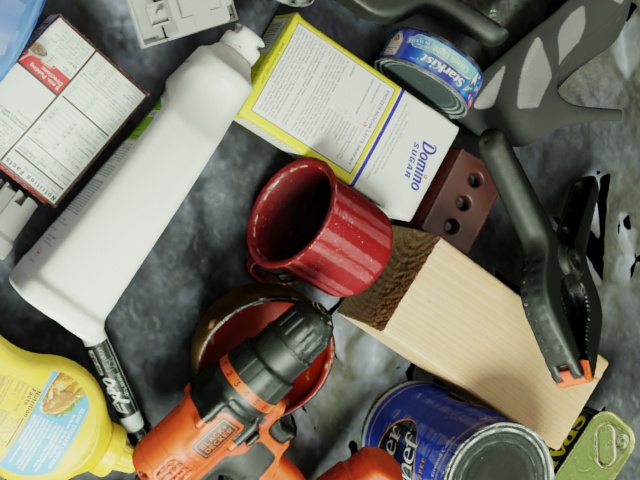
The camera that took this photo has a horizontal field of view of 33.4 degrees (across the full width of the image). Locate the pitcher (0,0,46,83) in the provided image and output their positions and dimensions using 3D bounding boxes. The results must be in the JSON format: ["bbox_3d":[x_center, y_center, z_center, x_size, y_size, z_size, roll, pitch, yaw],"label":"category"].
[{"bbox_3d":[-0.293,-0.199,0.665,0.242,0.149,0.145,27,48,-28],"label":"pitcher"}]

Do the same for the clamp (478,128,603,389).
[{"bbox_3d":[0.201,0.017,0.887,0.164,0.036,0.210,8,67,-46],"label":"clamp"}]

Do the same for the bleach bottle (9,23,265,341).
[{"bbox_3d":[-0.121,-0.051,0.771,0.068,0.103,0.251,39,82,-23],"label":"bleach bottle"}]

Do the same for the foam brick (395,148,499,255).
[{"bbox_3d":[0.109,-0.033,0.903,0.053,0.051,0.078,28,85,-23],"label":"foam brick"}]

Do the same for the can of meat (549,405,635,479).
[{"bbox_3d":[0.219,0.193,0.961,0.057,0.084,0.102,39,81,-23],"label":"can of meat"}]

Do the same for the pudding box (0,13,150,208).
[{"bbox_3d":[-0.193,-0.093,0.771,0.090,0.039,0.113,43,81,-23],"label":"pudding box"}]

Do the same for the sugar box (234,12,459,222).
[{"bbox_3d":[0.019,-0.096,0.860,0.176,0.048,0.093,32,84,-27],"label":"sugar box"}]

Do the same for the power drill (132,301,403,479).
[{"bbox_3d":[-0.020,0.151,0.811,0.184,0.057,0.187,-42,120,8],"label":"power drill"}]

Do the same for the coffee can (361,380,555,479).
[{"bbox_3d":[0.110,0.182,0.881,0.102,0.140,0.103,-3,98,-23],"label":"coffee can"}]

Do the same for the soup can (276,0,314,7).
[{"bbox_3d":[-0.011,-0.238,0.808,0.068,0.069,0.102,35,73,-23],"label":"soup can"}]

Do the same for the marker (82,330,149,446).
[{"bbox_3d":[-0.155,0.118,0.824,0.020,0.020,0.121,-26,107,-19],"label":"marker"}]

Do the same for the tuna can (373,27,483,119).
[{"bbox_3d":[0.088,-0.135,0.862,0.086,0.086,0.033,33,81,-24],"label":"tuna can"}]

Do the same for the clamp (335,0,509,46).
[{"bbox_3d":[0.080,-0.207,0.872,0.171,0.039,0.120,-15,85,-16],"label":"clamp"}]

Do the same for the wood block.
[{"bbox_3d":[0.130,0.082,0.905,0.206,0.090,0.091,35,82,-24],"label":"wood block"}]

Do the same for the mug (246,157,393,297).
[{"bbox_3d":[-0.006,0.001,0.840,0.117,0.093,0.081,-38,134,23],"label":"mug"}]

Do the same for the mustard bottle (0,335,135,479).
[{"bbox_3d":[-0.215,0.125,0.777,0.191,0.058,0.096,31,85,-23],"label":"mustard bottle"}]
